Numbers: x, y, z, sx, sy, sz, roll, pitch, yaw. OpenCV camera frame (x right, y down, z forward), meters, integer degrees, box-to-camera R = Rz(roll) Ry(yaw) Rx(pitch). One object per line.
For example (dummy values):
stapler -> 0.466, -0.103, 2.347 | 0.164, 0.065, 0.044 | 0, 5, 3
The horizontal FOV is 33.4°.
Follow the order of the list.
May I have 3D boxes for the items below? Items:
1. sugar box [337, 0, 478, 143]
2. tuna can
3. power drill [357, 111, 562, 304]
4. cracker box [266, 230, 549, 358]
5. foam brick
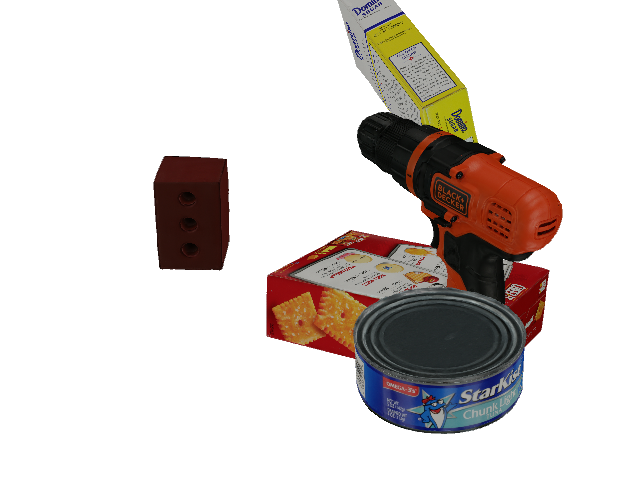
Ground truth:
sugar box -> 0.075, -0.141, 0.914 | 0.048, 0.176, 0.093 | -25, -40, -3
tuna can -> 0.059, 0.059, 0.537 | 0.086, 0.034, 0.086 | -3, 28, 1
power drill -> 0.088, 0.011, 0.788 | 0.057, 0.188, 0.185 | -20, 37, -31
cracker box -> 0.081, 0.059, 0.984 | 0.214, 0.072, 0.163 | 12, 21, 27
foam brick -> -0.102, -0.022, 0.853 | 0.053, 0.078, 0.051 | 1, 26, 3
